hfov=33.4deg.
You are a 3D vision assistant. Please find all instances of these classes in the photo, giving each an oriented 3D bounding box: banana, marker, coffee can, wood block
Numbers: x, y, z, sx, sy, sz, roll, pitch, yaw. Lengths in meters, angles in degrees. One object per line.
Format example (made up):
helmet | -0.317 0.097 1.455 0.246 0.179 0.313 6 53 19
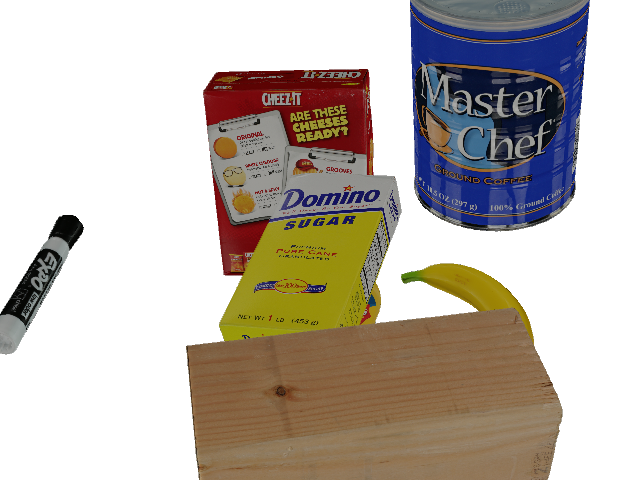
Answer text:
banana | 0.169 0.070 1.116 0.069 0.037 0.198 -38 40 -12
marker | -0.176 0.023 0.669 0.020 0.020 0.121 0 38 13
coffee can | 0.105 -0.092 0.638 0.103 0.140 0.103 -4 38 3
wood block | 0.028 0.111 0.644 0.206 0.090 0.091 -6 39 -7

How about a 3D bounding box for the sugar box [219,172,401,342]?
sugar box | -0.003 0.017 0.821 0.093 0.048 0.176 3 45 19

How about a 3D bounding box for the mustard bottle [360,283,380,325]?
mustard bottle | 0.033 0.095 1.439 0.096 0.192 0.058 -3 20 -6

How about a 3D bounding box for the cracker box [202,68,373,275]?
cracker box | -0.027 -0.069 1.118 0.164 0.214 0.072 0 28 7
